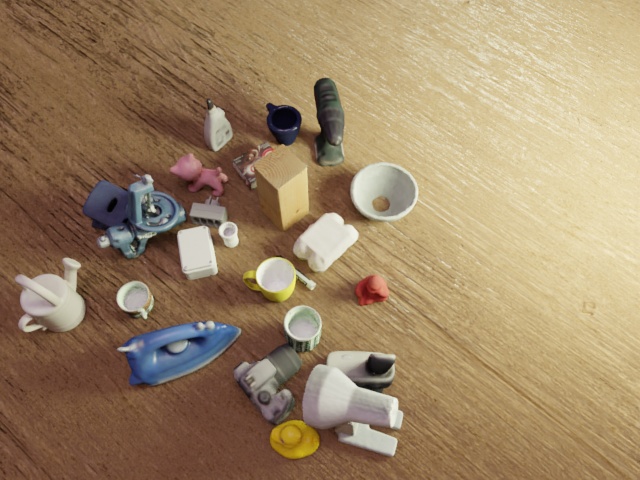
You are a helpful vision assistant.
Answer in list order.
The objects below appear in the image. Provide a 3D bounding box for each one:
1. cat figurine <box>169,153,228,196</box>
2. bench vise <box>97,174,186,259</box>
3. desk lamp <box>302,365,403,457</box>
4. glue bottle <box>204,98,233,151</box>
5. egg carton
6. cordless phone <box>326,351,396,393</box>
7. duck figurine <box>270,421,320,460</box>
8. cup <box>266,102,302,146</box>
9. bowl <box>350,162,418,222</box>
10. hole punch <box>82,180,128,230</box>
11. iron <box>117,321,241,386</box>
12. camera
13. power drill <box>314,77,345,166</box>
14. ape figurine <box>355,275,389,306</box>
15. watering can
[{"bbox_3d":[-0.304,-0.171,1.437,0.127,0.118,0.067,7,64,3],"label":"cat figurine"},{"bbox_3d":[-0.414,-0.050,1.319,0.121,0.220,0.208,33,68,15],"label":"bench vise"},{"bbox_3d":[0.070,0.337,1.134,0.203,0.213,0.118,14,64,7],"label":"desk lamp"},{"bbox_3d":[-0.270,-0.305,1.473,0.037,0.173,0.078,37,69,17],"label":"glue bottle"},{"bbox_3d":[0.013,0.005,1.379,0.107,0.069,0.150,40,70,17],"label":"egg carton"},{"bbox_3d":[0.086,0.256,1.190,0.147,0.185,0.094,0,63,0],"label":"cordless phone"},{"bbox_3d":[-0.053,0.404,1.170,0.104,0.086,0.077,6,64,3],"label":"duck figurine"},{"bbox_3d":[-0.101,-0.303,1.517,0.092,0.095,0.117,-38,70,-17],"label":"cup"},{"bbox_3d":[0.158,-0.107,1.434,0.167,0.075,0.167,0,63,0],"label":"bowl"},{"bbox_3d":[-0.509,-0.081,1.406,0.101,0.091,0.109,16,64,7],"label":"hole punch"},{"bbox_3d":[-0.301,0.217,1.231,0.258,0.141,0.118,-19,65,-10],"label":"iron"},{"bbox_3d":[-0.096,0.294,1.217,0.137,0.101,0.143,-38,70,-17],"label":"camera"},{"bbox_3d":[0.025,-0.282,1.445,0.075,0.208,0.229,-7,64,-4],"label":"power drill"},{"bbox_3d":[0.123,0.109,1.316,0.077,0.092,0.076,25,66,12],"label":"ape figurine"},{"bbox_3d":[-0.592,0.118,1.248,0.101,0.194,0.173,8,64,4],"label":"watering can"}]
